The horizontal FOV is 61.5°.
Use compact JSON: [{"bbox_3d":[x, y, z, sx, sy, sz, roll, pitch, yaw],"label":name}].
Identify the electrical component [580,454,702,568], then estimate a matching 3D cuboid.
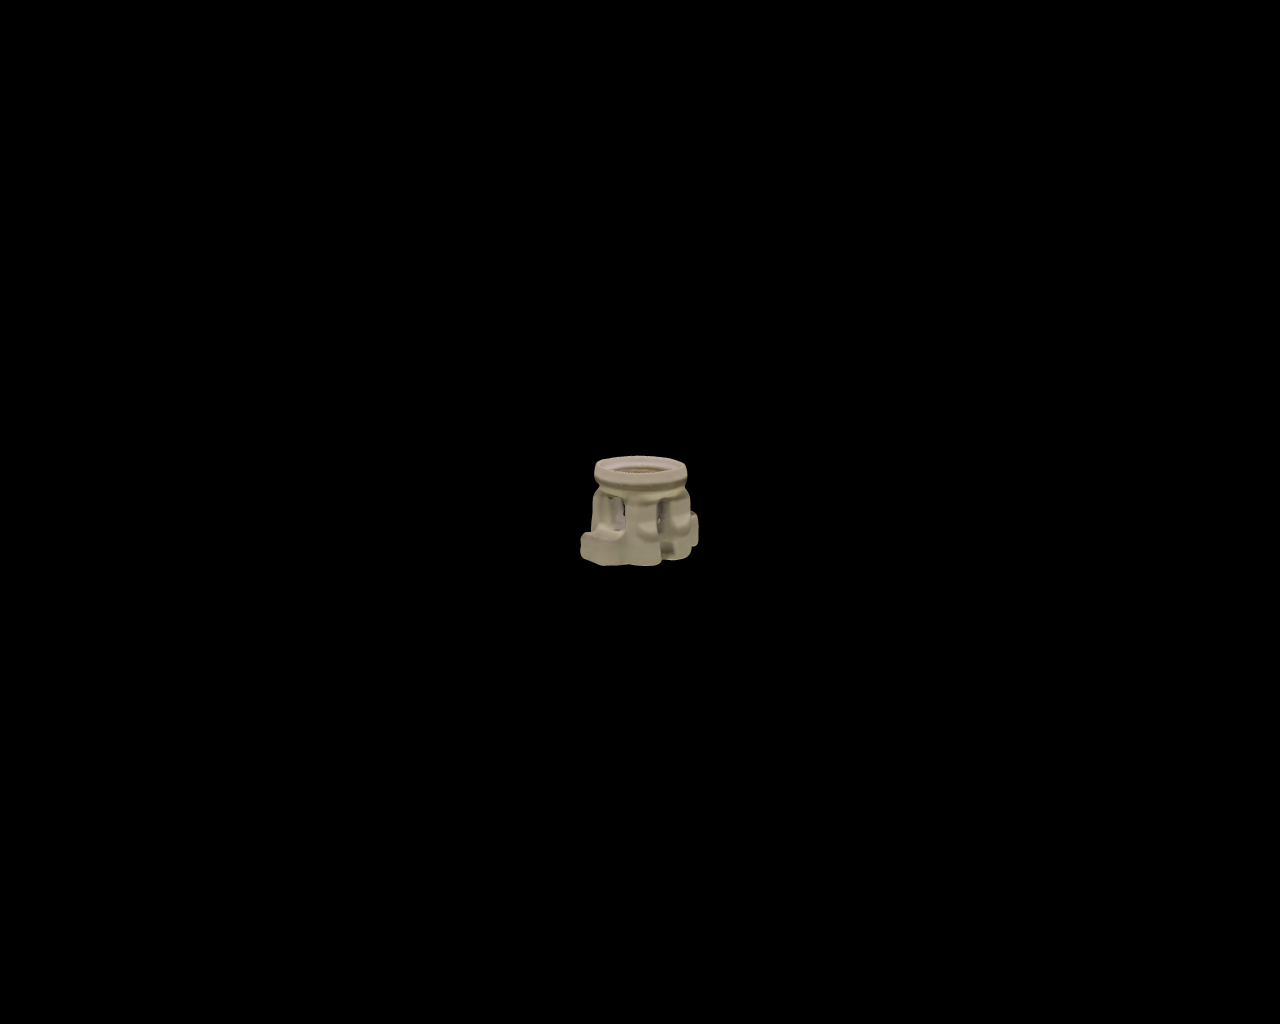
[{"bbox_3d":[0.001,-0.003,0.650,0.078,0.057,0.058,-11,18,-37],"label":"electrical component"}]
